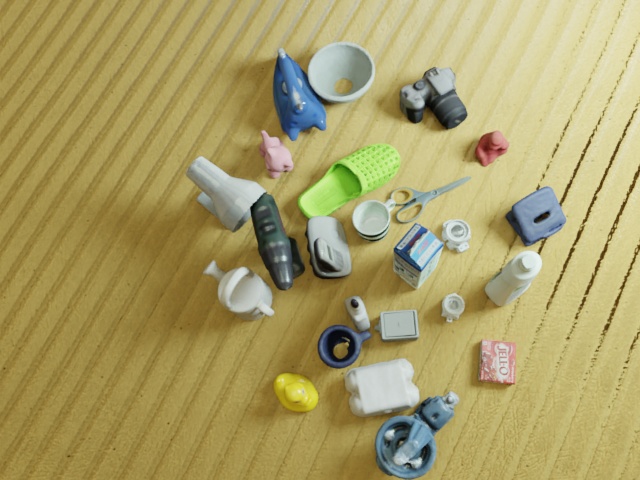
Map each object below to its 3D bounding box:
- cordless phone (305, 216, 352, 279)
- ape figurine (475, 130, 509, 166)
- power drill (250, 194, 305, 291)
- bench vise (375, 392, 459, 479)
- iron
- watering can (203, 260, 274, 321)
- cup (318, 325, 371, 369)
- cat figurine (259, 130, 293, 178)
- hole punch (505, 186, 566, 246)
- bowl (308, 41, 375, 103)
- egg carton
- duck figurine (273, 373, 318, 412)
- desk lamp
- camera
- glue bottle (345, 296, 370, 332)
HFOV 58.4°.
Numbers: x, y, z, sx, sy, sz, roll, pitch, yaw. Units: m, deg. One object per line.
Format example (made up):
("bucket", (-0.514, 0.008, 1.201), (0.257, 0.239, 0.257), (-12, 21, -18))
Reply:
("cordless phone", (0.012, 0.005, 1.262), (0.094, 0.185, 0.147), (-15, 72, 2))
("ape figurine", (0.403, -0.224, 1.335), (0.077, 0.092, 0.076), (1, 74, 7))
("power drill", (-0.090, 0.021, 1.256), (0.075, 0.208, 0.229), (-20, 72, 1))
("bench vise", (0.183, 0.372, 1.117), (0.121, 0.220, 0.207), (26, 78, 13))
("iron", (-0.070, -0.383, 1.408), (0.118, 0.141, 0.258), (-20, 72, 1))
("watering can", (-0.178, 0.110, 1.248), (0.172, 0.194, 0.101), (12, 75, 10))
("cup", (0.056, 0.229, 1.238), (0.118, 0.095, 0.091), (-23, 72, -1))
("cat figurine", (-0.108, -0.207, 1.373), (0.067, 0.118, 0.127), (-27, 72, -2))
("hole punch", (0.486, -0.053, 1.276), (0.108, 0.091, 0.101), (-29, 73, -3))
("bowl", (0.055, -0.407, 1.436), (0.167, 0.075, 0.167), (-2, 73, 6))
("egg carton", (0.131, 0.316, 1.218), (0.150, 0.069, 0.107), (-13, 73, 2))
("duck figurine", (-0.056, 0.326, 1.227), (0.104, 0.086, 0.077), (31, 79, 14))
("desk lamp", (-0.213, -0.099, 1.303), (0.203, 0.214, 0.118), (37, 81, 15))
("camera", (0.281, -0.333, 1.376), (0.143, 0.101, 0.136), (-29, 73, -3))
("glue bottle", (0.078, 0.148, 1.219), (0.037, 0.173, 0.078), (-26, 72, -1))
